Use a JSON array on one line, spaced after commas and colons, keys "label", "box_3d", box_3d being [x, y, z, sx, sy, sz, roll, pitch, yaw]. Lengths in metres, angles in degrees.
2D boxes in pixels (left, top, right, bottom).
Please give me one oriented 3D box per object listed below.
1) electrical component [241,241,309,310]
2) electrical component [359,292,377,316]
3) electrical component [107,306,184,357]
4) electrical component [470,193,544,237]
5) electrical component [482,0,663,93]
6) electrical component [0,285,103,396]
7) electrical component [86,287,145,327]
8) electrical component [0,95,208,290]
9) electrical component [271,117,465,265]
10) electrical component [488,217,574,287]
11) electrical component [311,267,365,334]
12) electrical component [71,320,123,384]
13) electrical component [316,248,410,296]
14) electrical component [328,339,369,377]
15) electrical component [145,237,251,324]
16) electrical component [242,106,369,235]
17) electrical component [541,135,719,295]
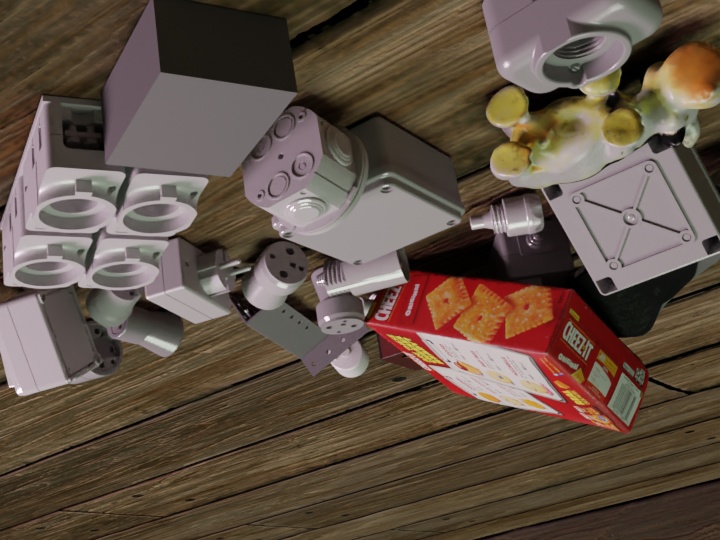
[{"label": "electrical component", "box_3d": [-0.074, 0.005, 0.944, 0.045, 0.045, 0.055, 2, 155, -27]}, {"label": "electrical component", "box_3d": [0.024, 0.042, 1.079, 0.062, 0.048, 0.048, 14, 149, -32]}, {"label": "electrical component", "box_3d": [-0.206, 0.054, 1.019, 0.044, 0.044, 0.065, -26, 148, 34]}, {"label": "electrical component", "box_3d": [0.125, -0.045, 0.919, 0.061, 0.035, 0.035, -9, 158, 6]}, {"label": "electrical component", "box_3d": [0.125, -0.147, 0.632, 0.095, 0.059, 0.054, -27, 152, 37]}, {"label": "electrical component", "box_3d": [-0.275, 0.052, 0.923, 0.061, 0.096, 0.062, -16, -174, 16]}, {"label": "electrical component", "box_3d": [-0.213, 0.022, 0.939, 0.040, 0.040, 0.046, 6, 148, -33]}, {"label": "electrical component", "box_3d": [-0.185, -0.043, 0.760, 0.105, 0.060, 0.186, 2, 156, -26]}, {"label": "electrical component", "box_3d": [0.005, -0.056, 0.811, 0.109, 0.056, 0.109, -23, 155, 30]}, {"label": "electrical component", "box_3d": [0.159, -0.005, 0.995, 0.062, 0.061, 0.096, -8, 158, -4]}, {"label": "electrical component", "box_3d": [-0.020, 0.027, 1.008, 0.045, 0.055, 0.045, -8, 158, -3]}, {"label": "electrical component", "box_3d": [-0.267, 0.081, 1.042, 0.047, 0.055, 0.055, -21, 156, 35]}, {"label": "electrical component", "box_3d": [0.000, 0.000, 0.965, 0.081, 0.043, 0.043, -15, 158, 13]}, {"label": "electrical component", "box_3d": [-0.009, 0.102, 1.217, 0.040, 0.040, 0.078, -13, 158, 8]}, {"label": "electrical component", "box_3d": [-0.131, 0.005, 0.918, 0.076, 0.047, 0.083, -16, 157, 17]}, {"label": "electrical component", "box_3d": [-0.039, -0.068, 0.736, 0.080, 0.080, 0.051, -22, 150, 29]}, {"label": "electrical component", "box_3d": [0.215, -0.051, 0.834, 0.109, 0.108, 0.056, -24, -166, 32]}]
